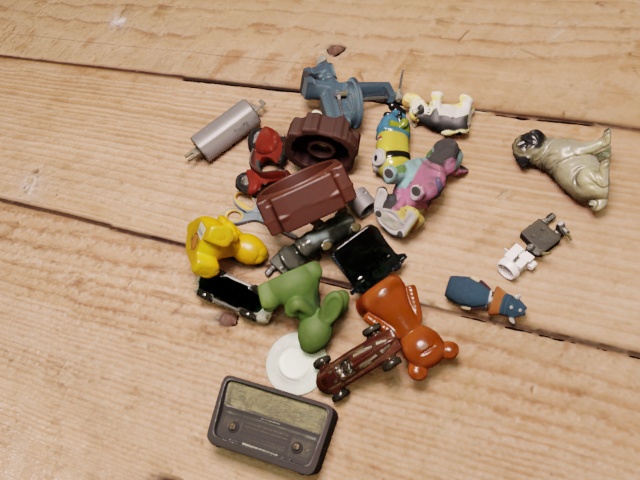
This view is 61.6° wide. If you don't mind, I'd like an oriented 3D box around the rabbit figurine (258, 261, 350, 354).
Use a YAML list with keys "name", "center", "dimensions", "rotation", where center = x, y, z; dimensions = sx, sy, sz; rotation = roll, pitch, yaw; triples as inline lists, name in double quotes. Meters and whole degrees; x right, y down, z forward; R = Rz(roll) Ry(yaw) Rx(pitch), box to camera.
- name: "rabbit figurine"
  center: [-0.018, 0.137, 1.081]
  dimensions: [0.159, 0.121, 0.170]
  rotation: [-24, 85, 13]

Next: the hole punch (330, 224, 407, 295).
- name: "hole punch"
  center: [0.093, 0.039, 1.131]
  dimensions: [0.142, 0.092, 0.115]
  rotation: [-35, 94, -8]

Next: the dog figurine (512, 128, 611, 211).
- name: "dog figurine"
  center: [0.497, -0.144, 1.117]
  dimensions: [0.191, 0.121, 0.172]
  rotation: [1, 62, 29]

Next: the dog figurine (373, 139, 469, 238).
- name: "dog figurine"
  center: [0.228, -0.120, 1.160]
  dimensions: [0.109, 0.191, 0.219]
  rotation: [36, 44, 27]

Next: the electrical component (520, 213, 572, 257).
- name: "electrical component"
  center: [0.452, -0.006, 1.081]
  dimensions: [0.102, 0.045, 0.078]
  rotation: [-30, 64, -2]

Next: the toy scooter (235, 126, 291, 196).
- name: "toy scooter"
  center: [-0.116, -0.185, 1.278]
  dimensions: [0.135, 0.075, 0.184]
  rotation: [9, 72, 17]

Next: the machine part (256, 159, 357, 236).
- name: "machine part"
  center: [-0.033, -0.096, 1.147]
  dimensions: [0.201, 0.201, 0.087]
  rotation: [-26, 105, 1]

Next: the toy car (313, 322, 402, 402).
- name: "toy car"
  center: [0.066, 0.232, 1.010]
  dimensions: [0.202, 0.053, 0.089]
  rotation: [-39, 68, 31]

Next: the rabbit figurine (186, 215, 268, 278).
- name: "rabbit figurine"
  center: [-0.202, 0.015, 1.177]
  dimensions: [0.163, 0.173, 0.121]
  rotation: [34, 110, 58]

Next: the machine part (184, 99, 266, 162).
- name: "machine part"
  center: [-0.235, -0.273, 1.344]
  dimensions: [0.243, 0.079, 0.079]
  rotation: [-37, 63, -6]

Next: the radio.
- name: "radio"
  center: [-0.092, 0.353, 1.024]
  dimensions: [0.230, 0.073, 0.131]
  rotation: [11, 69, 18]

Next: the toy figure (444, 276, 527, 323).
- name: "toy figure"
  center: [0.324, 0.112, 1.049]
  dimensions: [0.155, 0.064, 0.058]
  rotation: [18, 33, 15]

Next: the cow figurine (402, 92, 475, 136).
- name: "cow figurine"
  center: [0.267, -0.288, 1.244]
  dimensions: [0.168, 0.068, 0.098]
  rotation: [11, 74, 18]

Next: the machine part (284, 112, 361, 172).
- name: "machine part"
  center: [0.005, -0.214, 1.208]
  dimensions: [0.180, 0.179, 0.056]
  rotation: [4, 63, 15]

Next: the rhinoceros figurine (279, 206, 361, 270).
- name: "rhinoceros figurine"
  center: [-0.002, -0.003, 1.150]
  dimensions: [0.190, 0.112, 0.073]
  rotation: [-32, 85, -17]

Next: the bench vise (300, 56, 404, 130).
- name: "bench vise"
  center: [0.078, -0.354, 1.293]
  dimensions: [0.241, 0.128, 0.224]
  rotation: [-8, 52, -13]

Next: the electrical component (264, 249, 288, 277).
- name: "electrical component"
  center: [-0.076, 0.054, 1.187]
  dimensions: [0.063, 0.021, 0.094]
  rotation: [39, 78, 25]

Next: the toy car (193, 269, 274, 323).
- name: "toy car"
  center: [-0.186, 0.118, 1.166]
  dimensions: [0.202, 0.056, 0.073]
  rotation: [20, 78, 22]

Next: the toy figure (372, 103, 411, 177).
- name: "toy figure"
  center: [0.169, -0.223, 1.227]
  dimensions: [0.089, 0.082, 0.180]
  rotation: [6, 65, 16]

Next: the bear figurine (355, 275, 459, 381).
- name: "bear figurine"
  center: [0.168, 0.166, 1.045]
  dimensions: [0.120, 0.132, 0.196]
  rotation: [-38, 82, -4]
